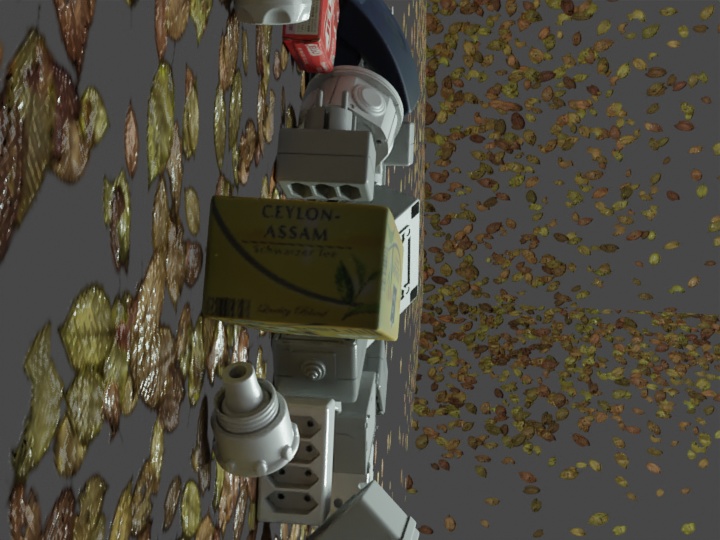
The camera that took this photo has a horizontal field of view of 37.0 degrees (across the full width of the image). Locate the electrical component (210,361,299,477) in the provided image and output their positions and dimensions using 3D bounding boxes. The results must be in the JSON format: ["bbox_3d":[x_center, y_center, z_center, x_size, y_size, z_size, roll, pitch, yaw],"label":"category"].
[{"bbox_3d":[-0.061,0.078,0.586,0.048,0.048,0.062,-80,165,-52],"label":"electrical component"}]

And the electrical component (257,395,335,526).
[{"bbox_3d":[-0.043,0.132,0.772,0.076,0.047,0.083,-16,109,-84],"label":"electrical component"}]

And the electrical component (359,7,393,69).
[{"bbox_3d":[0.001,-0.199,1.009,0.050,0.056,0.089,-77,168,-62],"label":"electrical component"}]

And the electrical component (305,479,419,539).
[{"bbox_3d":[-0.015,0.212,0.779,0.109,0.056,0.109,-43,173,1],"label":"electrical component"}]

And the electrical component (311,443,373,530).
[{"bbox_3d":[-0.017,0.205,1.040,0.059,0.054,0.095,54,39,-81],"label":"electrical component"}]

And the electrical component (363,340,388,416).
[{"bbox_3d":[-0.006,0.097,1.050,0.096,0.062,0.061,81,13,-64],"label":"electrical component"}]

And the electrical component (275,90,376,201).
[{"bbox_3d":[-0.022,-0.093,0.773,0.047,0.066,0.076,68,25,-77],"label":"electrical component"}]

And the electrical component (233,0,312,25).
[{"bbox_3d":[-0.049,-0.166,0.588,0.043,0.043,0.062,-71,161,-71],"label":"electrical component"}]

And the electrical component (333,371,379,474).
[{"bbox_3d":[-0.017,0.131,0.962,0.096,0.061,0.061,-74,166,-66],"label":"electrical component"}]

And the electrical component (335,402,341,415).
[{"bbox_3d":[-0.036,0.093,0.872,0.040,0.040,0.046,75,12,-72],"label":"electrical component"}]

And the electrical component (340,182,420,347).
[{"bbox_3d":[0.000,0.000,0.891,0.109,0.056,0.108,-43,144,-41],"label":"electrical component"}]

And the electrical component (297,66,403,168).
[{"bbox_3d":[-0.009,-0.114,0.835,0.080,0.080,0.051,87,14,-46],"label":"electrical component"}]

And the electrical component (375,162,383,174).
[{"bbox_3d":[-0.012,-0.090,0.897,0.043,0.062,0.043,3,90,-85],"label":"electrical component"}]

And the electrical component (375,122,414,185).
[{"bbox_3d":[0.004,-0.095,0.956,0.047,0.083,0.075,-51,144,-80],"label":"electrical component"}]

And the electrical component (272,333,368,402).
[{"bbox_3d":[-0.029,0.060,0.802,0.096,0.062,0.061,-78,169,-60],"label":"electrical component"}]

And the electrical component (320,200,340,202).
[{"bbox_3d":[-0.021,-0.049,0.930,0.062,0.043,0.043,74,19,-69],"label":"electrical component"}]
